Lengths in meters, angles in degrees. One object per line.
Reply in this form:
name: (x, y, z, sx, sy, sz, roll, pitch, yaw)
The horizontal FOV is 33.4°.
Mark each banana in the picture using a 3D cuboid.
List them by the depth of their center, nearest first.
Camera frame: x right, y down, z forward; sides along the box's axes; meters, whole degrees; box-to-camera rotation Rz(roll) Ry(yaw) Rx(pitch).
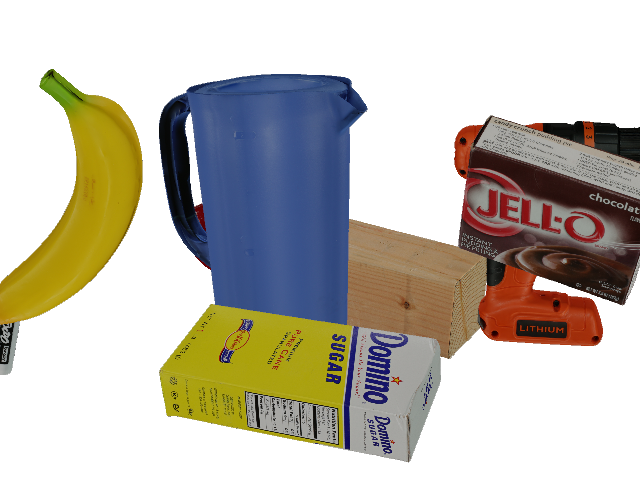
banana: (-0.147, -0.015, 0.628, 0.069, 0.198, 0.037, 19, 37, -10)

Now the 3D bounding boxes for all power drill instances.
power drill: (0.203, -0.008, 0.890, 0.184, 0.188, 0.057, 2, 18, 11)

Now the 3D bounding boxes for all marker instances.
marker: (-0.303, 0.082, 1.042, 0.020, 0.121, 0.020, 14, 33, -9)

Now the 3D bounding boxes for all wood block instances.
wood block: (0.065, 0.045, 1.152, 0.206, 0.091, 0.090, 15, 28, 27)

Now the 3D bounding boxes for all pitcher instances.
pitcher: (-0.046, -0.016, 0.888, 0.144, 0.243, 0.149, -7, 15, -19)

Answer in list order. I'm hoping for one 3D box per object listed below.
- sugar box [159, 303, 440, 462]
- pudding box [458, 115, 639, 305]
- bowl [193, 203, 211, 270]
sugar box: (-0.012, 0.094, 0.738, 0.176, 0.048, 0.093, 5, 30, 18)
pudding box: (0.143, -0.018, 0.646, 0.114, 0.039, 0.090, 18, -37, 17)
bowl: (-0.095, 0.003, 1.315, 0.162, 0.055, 0.162, 2, 26, -1)
